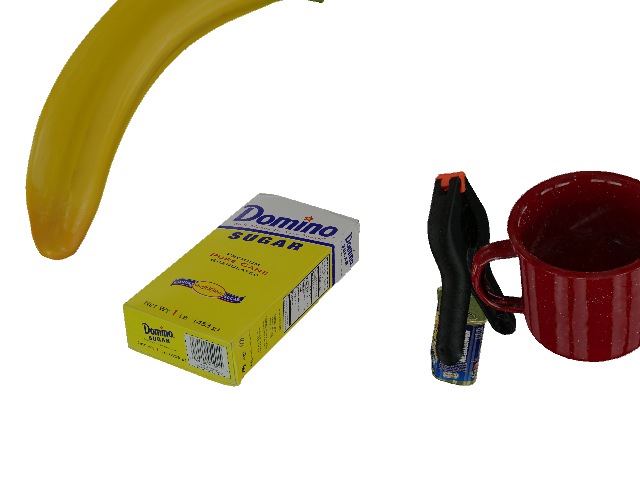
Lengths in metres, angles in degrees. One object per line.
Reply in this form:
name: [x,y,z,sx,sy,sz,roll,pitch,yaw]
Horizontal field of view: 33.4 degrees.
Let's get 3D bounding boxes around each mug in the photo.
mug: [0.150,0.020,0.643,0.117,0.081,0.093,-7,42,7]

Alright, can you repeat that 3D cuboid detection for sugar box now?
sugar box: [-0.052,0.029,0.777,0.093,0.048,0.176,17,40,24]

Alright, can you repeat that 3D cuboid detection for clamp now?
clamp: [0.127,0.027,0.967,0.039,0.171,0.120,-11,13,34]

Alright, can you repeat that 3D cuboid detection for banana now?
banana: [-0.080,-0.079,0.491,0.070,0.197,0.037,31,-24,20]

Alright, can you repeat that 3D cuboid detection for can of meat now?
can of meat: [0.161,0.111,1.253,0.057,0.084,0.102,7,19,2]
